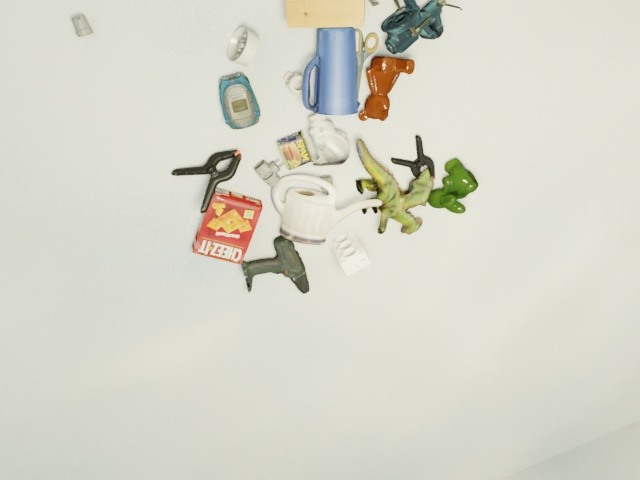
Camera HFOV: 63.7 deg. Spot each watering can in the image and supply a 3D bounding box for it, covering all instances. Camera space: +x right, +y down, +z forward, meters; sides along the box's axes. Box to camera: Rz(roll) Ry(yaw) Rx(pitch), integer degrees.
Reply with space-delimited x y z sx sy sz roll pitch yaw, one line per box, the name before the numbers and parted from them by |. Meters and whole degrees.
watering can | 0.005 -0.082 1.626 0.348 0.106 0.220 16 114 5

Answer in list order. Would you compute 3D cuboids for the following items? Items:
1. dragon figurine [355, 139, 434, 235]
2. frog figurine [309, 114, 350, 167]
dragon figurine | 0.254 -0.170 1.679 0.244 0.124 0.401 -21 124 -13
frog figurine | 0.029 -0.306 1.556 0.139 0.123 0.157 -19 113 -42
